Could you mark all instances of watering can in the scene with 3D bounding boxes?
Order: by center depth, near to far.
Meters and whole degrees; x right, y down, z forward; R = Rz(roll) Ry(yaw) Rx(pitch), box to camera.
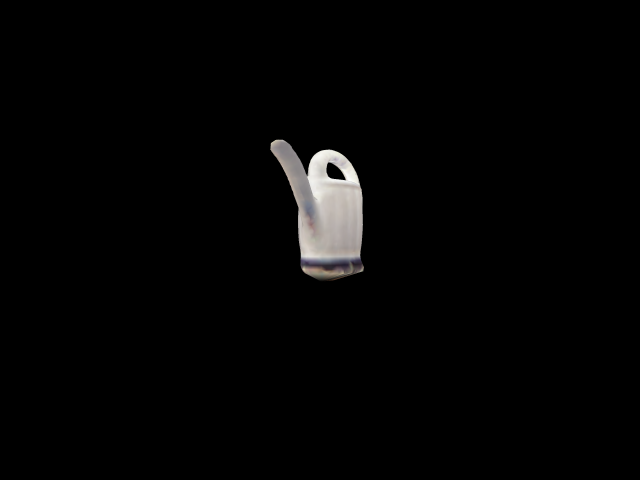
[{"bbox_3d":[0.003,-0.043,0.850,0.104,0.225,0.347,-1,-2,24],"label":"watering can"}]
